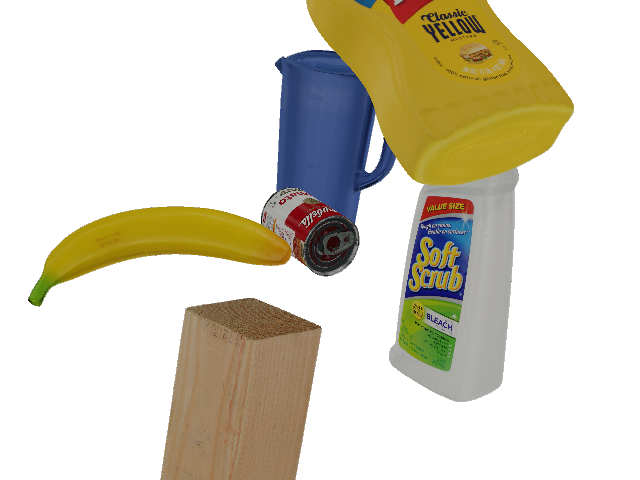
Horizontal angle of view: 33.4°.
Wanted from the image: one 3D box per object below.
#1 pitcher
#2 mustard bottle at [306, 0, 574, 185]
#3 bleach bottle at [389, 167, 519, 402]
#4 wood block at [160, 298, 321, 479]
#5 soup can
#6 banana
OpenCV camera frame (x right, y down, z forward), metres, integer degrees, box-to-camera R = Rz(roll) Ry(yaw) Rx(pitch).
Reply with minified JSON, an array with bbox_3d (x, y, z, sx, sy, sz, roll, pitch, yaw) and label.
[{"bbox_3d":[0.014,-0.120,1.400,0.144,0.243,0.149,-1,23,-18],"label":"pitcher"},{"bbox_3d":[0.047,-0.120,0.573,0.096,0.192,0.058,-17,-29,-25],"label":"mustard bottle"},{"bbox_3d":[0.111,0.001,0.871,0.067,0.251,0.103,-16,29,-35],"label":"bleach bottle"},{"bbox_3d":[-0.075,0.165,0.954,0.090,0.206,0.090,20,17,37],"label":"wood block"},{"bbox_3d":[-0.013,-0.011,1.157,0.068,0.068,0.102,0,20,-32],"label":"soup can"},{"bbox_3d":[-0.123,0.005,0.813,0.197,0.069,0.037,-11,-24,-3],"label":"banana"}]
